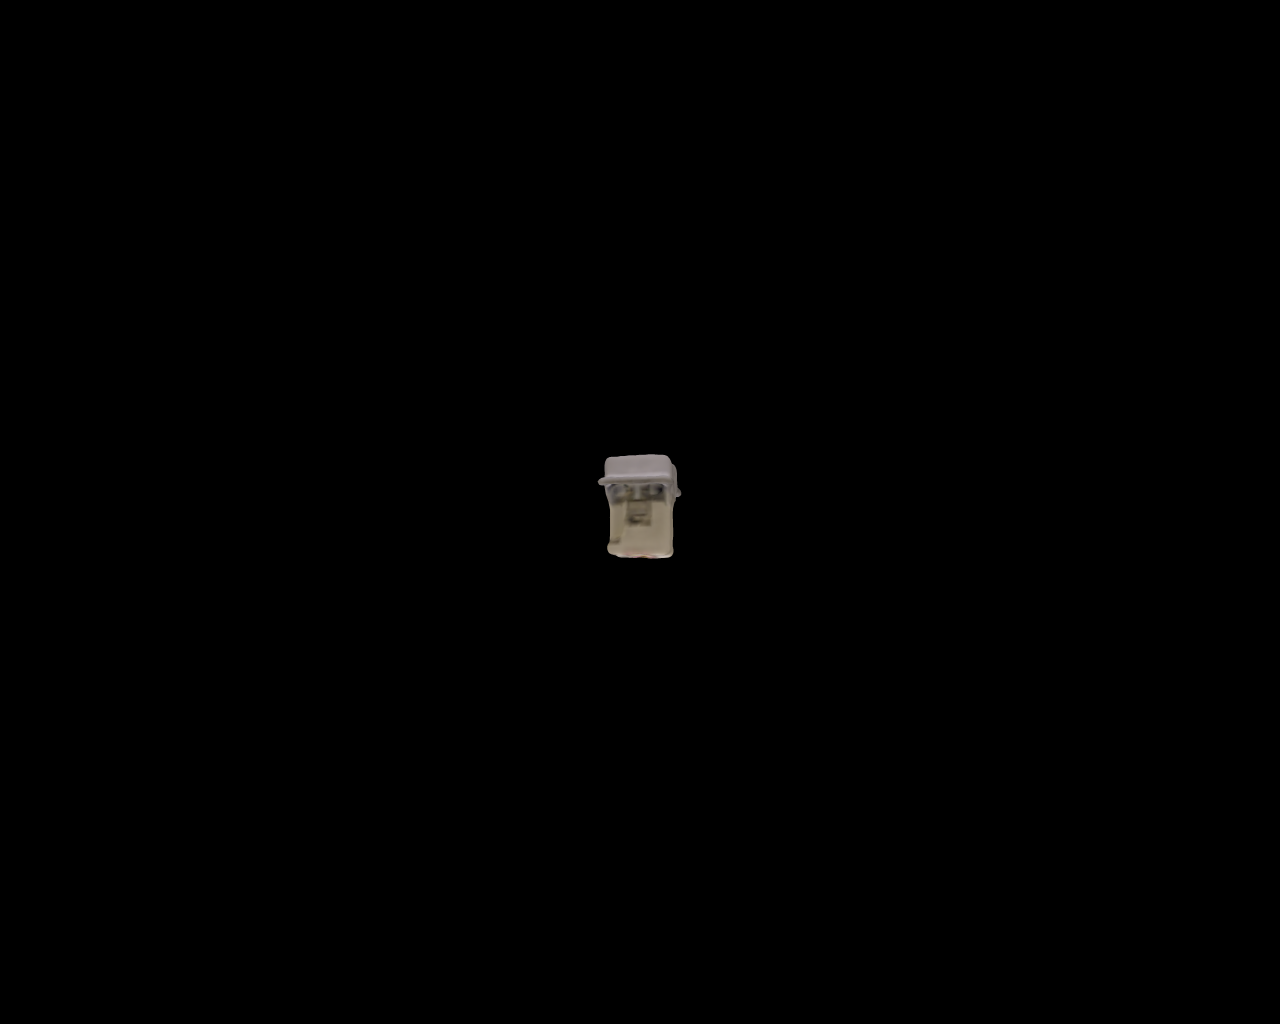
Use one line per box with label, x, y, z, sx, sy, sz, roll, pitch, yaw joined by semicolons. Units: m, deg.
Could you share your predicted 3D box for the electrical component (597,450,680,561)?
electrical component;0.001;-0.003;0.650;0.042;0.063;0.081;-1;-4;8
